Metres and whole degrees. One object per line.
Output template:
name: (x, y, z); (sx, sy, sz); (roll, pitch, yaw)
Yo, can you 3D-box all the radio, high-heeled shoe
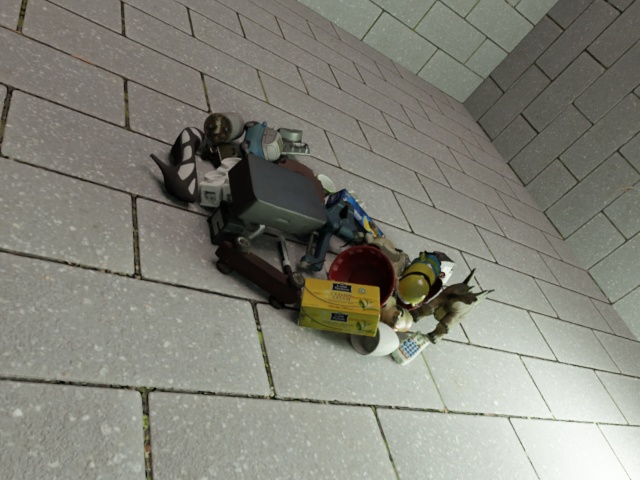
radio: (-0.093, -0.096, 1.192); (0.229, 0.073, 0.131); (17, 48, -49)
high-heeled shoe: (-0.294, -0.178, 1.258); (0.145, 0.086, 0.249); (44, 34, -5)

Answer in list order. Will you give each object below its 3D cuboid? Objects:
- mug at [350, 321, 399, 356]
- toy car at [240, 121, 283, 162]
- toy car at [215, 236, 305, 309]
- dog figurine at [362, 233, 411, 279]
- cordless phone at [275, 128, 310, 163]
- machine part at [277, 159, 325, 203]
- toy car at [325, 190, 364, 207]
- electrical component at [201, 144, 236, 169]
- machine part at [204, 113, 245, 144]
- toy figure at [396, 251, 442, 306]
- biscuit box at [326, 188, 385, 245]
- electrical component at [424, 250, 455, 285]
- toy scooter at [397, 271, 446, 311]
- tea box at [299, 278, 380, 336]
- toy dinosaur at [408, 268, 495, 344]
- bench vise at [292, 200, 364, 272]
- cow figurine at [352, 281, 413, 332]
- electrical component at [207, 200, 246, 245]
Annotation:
mug: (0.127, 0.221, 1.243); (0.107, 0.081, 0.110); (25, 25, -45)
toy car: (-0.154, -0.257, 1.461); (0.162, 0.103, 0.109); (-84, 165, -51)
toy car: (-0.125, 0.066, 1.129); (0.202, 0.089, 0.053); (35, 33, -10)
dog figurine: (0.181, 0.040, 1.464); (0.190, 0.121, 0.172); (-43, 126, -63)
cordless phone: (-0.077, -0.233, 1.595); (0.146, 0.089, 0.184); (-7, 67, -53)
machine part: (-0.063, -0.139, 1.465); (0.179, 0.056, 0.179); (26, 44, -28)
toy car: (0.064, -0.102, 1.591); (0.073, 0.056, 0.202); (49, 31, 10)
electrical component: (-0.255, -0.217, 1.386); (0.102, 0.045, 0.078); (-25, 98, -55)
machine part: (-0.249, -0.296, 1.414); (0.079, 0.079, 0.243); (39, 12, -6)
toy figure: (0.253, 0.089, 1.348); (0.082, 0.089, 0.180); (44, 48, 7)
biscuit box: (0.100, -0.048, 1.498); (0.202, 0.063, 0.059); (47, 40, -25)
electrical component: (0.332, 0.092, 1.589); (0.134, 0.115, 0.058); (11, 30, -42)
toy scooter: (0.271, 0.134, 1.452); (0.184, 0.135, 0.075); (-7, 57, -51)
tea box: (0.043, 0.145, 1.172); (0.170, 0.068, 0.098); (6, 36, -1)
toy dinosaur: (0.336, 0.171, 1.374); (0.105, 0.198, 0.471); (56, -9, 10)
bench vise: (0.004, -0.009, 1.348); (0.223, 0.129, 0.241); (37, 47, -24)
cow figurine: (0.150, 0.154, 1.337); (0.195, 0.085, 0.127); (41, 32, 4)
electrical component: (-0.201, -0.019, 1.167); (0.047, 0.075, 0.119); (16, 42, -38)
